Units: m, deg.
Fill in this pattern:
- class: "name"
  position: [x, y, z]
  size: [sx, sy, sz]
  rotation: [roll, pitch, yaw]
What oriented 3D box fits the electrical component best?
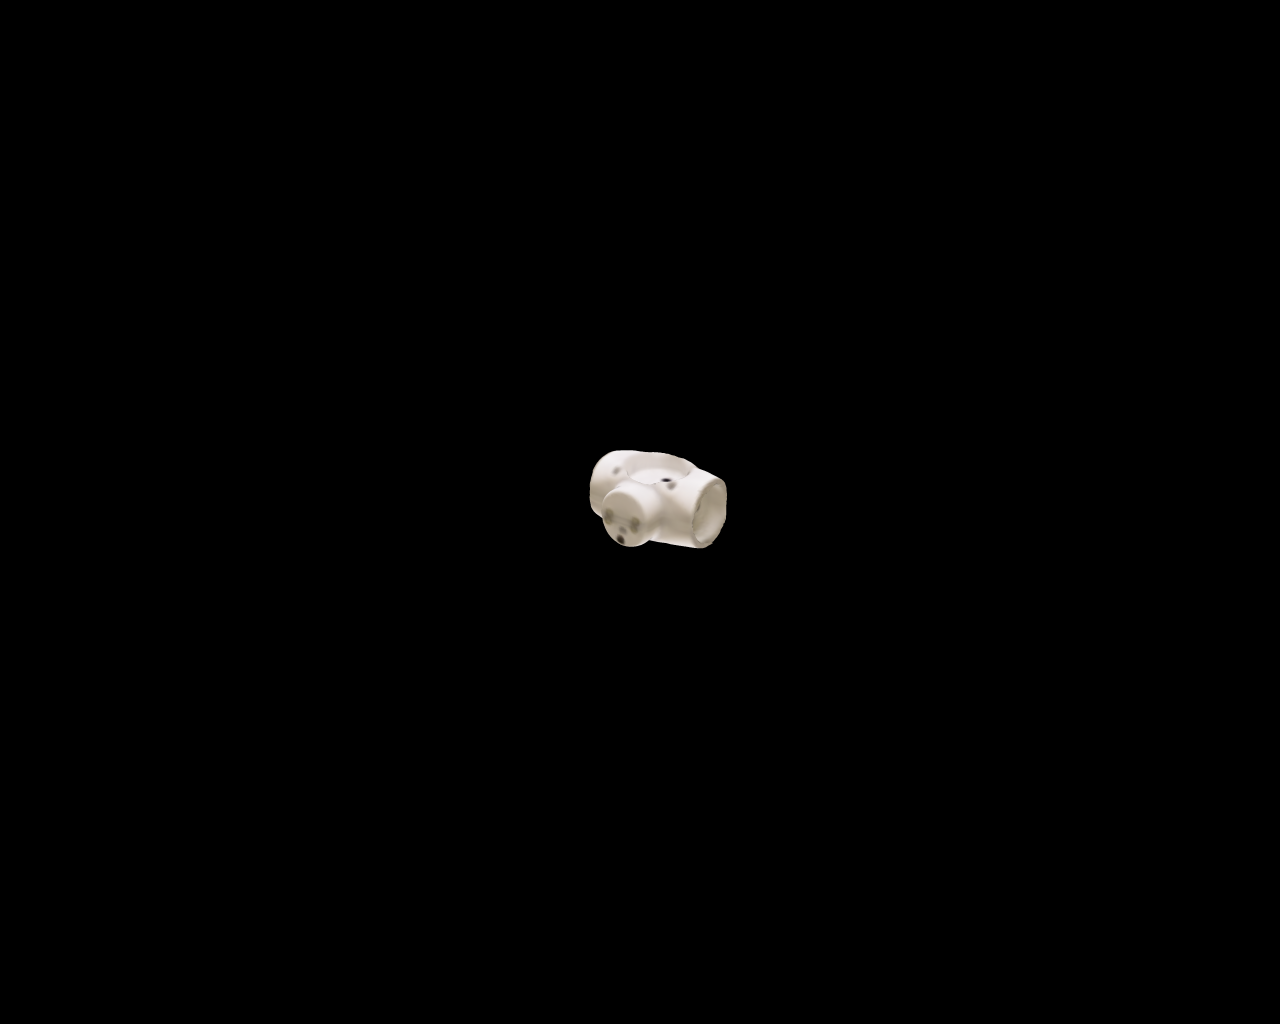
- class: "electrical component"
  position: [0.001, -0.003, 0.650]
  size: [0.077, 0.044, 0.079]
  rotation: [18, 32, 31]
